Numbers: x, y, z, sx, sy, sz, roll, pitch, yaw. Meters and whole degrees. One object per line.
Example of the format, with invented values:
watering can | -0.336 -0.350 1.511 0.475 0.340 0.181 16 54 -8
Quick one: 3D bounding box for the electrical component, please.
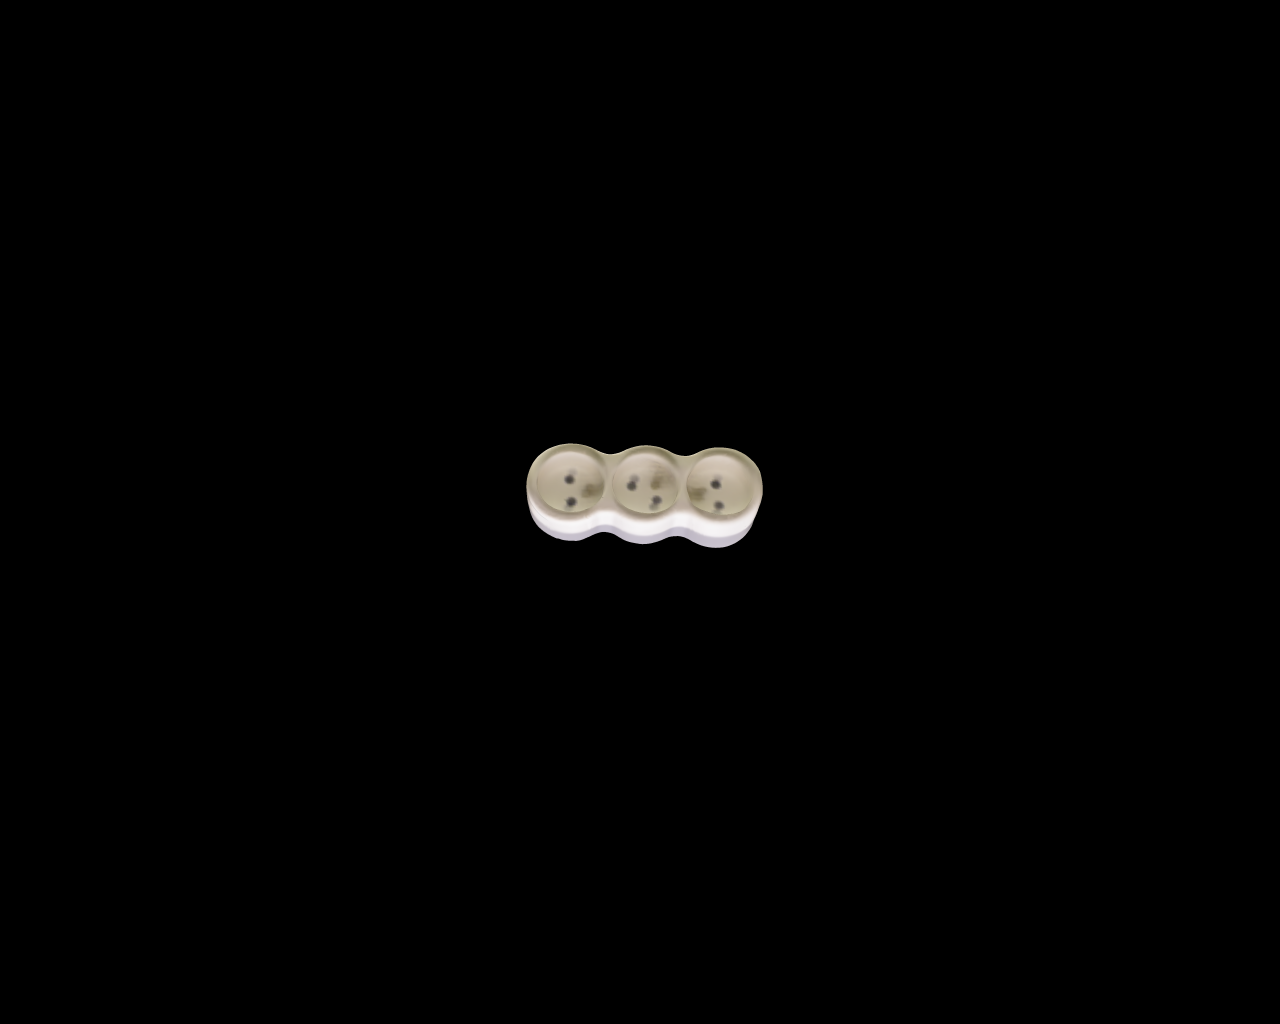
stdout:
electrical component | 0.001 -0.003 0.650 0.138 0.052 0.073 2 -23 -5
